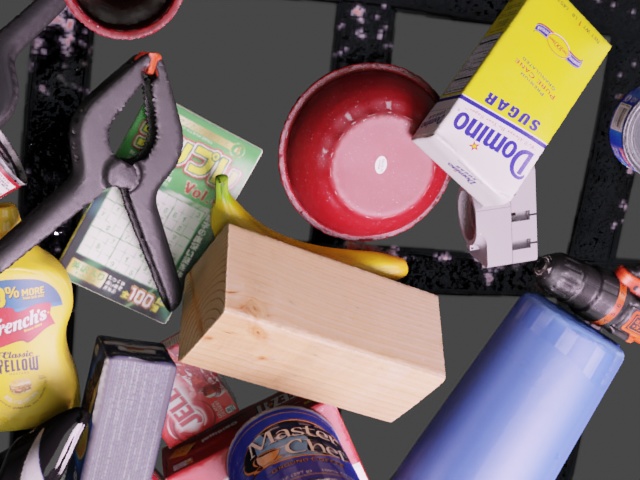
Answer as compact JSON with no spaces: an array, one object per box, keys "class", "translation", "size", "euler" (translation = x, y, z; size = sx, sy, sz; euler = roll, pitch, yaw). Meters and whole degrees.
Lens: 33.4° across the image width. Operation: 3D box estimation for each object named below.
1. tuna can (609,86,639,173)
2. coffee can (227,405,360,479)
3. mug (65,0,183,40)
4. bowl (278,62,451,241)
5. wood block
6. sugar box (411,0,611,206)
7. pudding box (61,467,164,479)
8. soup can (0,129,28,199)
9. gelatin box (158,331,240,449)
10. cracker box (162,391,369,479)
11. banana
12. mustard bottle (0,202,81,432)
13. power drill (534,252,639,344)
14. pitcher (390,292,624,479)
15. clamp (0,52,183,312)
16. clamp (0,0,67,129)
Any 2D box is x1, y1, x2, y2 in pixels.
[{"class":"tuna can","translation":[0.308,-0.100,0.972],"size":[0.086,0.034,0.086],"euler":[-3,107,-11]},{"class":"coffee can","translation":[-0.017,0.209,0.868],"size":[0.102,0.140,0.103],"euler":[-3,105,-12]},{"class":"mug","translation":[-0.156,-0.215,0.812],"size":[0.093,0.081,0.117],"euler":[-25,110,-4]},{"class":"bowl","translation":[0.047,-0.069,0.915],"size":[0.162,0.055,0.162],"euler":[-3,107,-11]},{"class":"wood block","translation":[-0.006,0.075,0.903],"size":[0.205,0.091,0.090],"euler":[19,138,-23]},{"class":"sugar box","translation":[0.163,-0.124,0.897],"size":[0.093,0.048,0.176],"euler":[39,73,-19]},{"class":"pudding box","translation":[-0.207,0.228,0.962],"size":[0.113,0.039,0.090],"euler":[-39,110,-1]},{"class":"soup can","translation":[-0.293,-0.047,0.842],"size":[0.102,0.068,0.068],"euler":[-31,111,-1]},{"class":"gelatin box","translation":[-0.124,0.132,0.954],"size":[0.073,0.030,0.089],"euler":[-28,110,-2]},{"class":"cracker box","translation":[-0.029,0.255,0.991],"size":[0.164,0.072,0.213],"euler":[-25,109,-5]},{"class":"banana","translation":[-0.019,0.009,0.924],"size":[0.197,0.037,0.070],"euler":[23,137,-24]},{"class":"mustard bottle","translation":[-0.253,0.062,0.886],"size":[0.096,0.058,0.192],"euler":[-4,110,-13]},{"class":"power drill","translation":[0.311,0.008,0.975],"size":[0.184,0.057,0.188],"euler":[25,115,-25]},{"class":"pitcher","translation":[0.177,0.177,0.989],"size":[0.145,0.149,0.243],"euler":[31,95,-4]},{"class":"clamp","translation":[-0.156,-0.046,0.861],"size":[0.164,0.036,0.210],"euler":[22,88,-32]},{"class":"clamp","translation":[-0.272,-0.143,0.804],"size":[0.120,0.039,0.171],"euler":[18,69,-7]}]
